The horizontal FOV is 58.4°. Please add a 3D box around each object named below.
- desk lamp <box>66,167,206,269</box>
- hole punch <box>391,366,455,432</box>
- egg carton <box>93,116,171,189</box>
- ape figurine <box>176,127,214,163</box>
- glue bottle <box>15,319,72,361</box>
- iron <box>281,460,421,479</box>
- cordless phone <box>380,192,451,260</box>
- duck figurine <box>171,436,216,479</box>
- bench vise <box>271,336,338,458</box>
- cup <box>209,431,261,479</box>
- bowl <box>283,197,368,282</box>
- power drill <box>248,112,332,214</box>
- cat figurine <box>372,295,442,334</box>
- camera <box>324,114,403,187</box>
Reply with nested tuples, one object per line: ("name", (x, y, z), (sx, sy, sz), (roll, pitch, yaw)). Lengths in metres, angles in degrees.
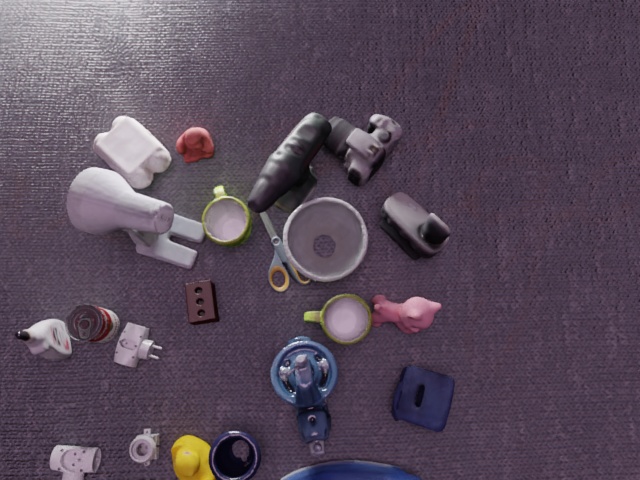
("desk lamp", (-0.334, -0.040, 1.068), (0.203, 0.213, 0.118), (17, 78, 3))
("hole punch", (0.190, 0.296, 1.069), (0.101, 0.091, 0.109), (16, 78, 2))
("egg carton", (-0.382, -0.180, 1.171), (0.150, 0.069, 0.107), (41, 80, 7))
("ape figurine", (-0.254, -0.200, 1.167), (0.077, 0.092, 0.076), (24, 78, 4))
("glue bottle", (-0.504, 0.178, 1.036), (0.037, 0.173, 0.078), (-22, 79, -6))
("iron", (0.053, 0.456, 1.005), (0.258, 0.141, 0.119), (7, 77, 0))
("cordless phone", (0.190, -0.041, 1.095), (0.147, 0.185, 0.094), (42, 80, 8))
("duck figurine", (-0.233, 0.408, 1.037), (0.077, 0.086, 0.104), (-37, 81, -8))
("bench vise", (-0.010, 0.267, 1.005), (0.121, 0.220, 0.207), (-27, 79, -7))
("cup", (-0.148, 0.402, 1.036), (0.091, 0.095, 0.118), (-3, 78, -2))
("bowl", (0.010, 0.004, 1.137), (0.167, 0.075, 0.167), (0, 78, -1))
("power drill", (-0.057, -0.124, 1.096), (0.075, 0.208, 0.230), (30, 79, 6))
("cat figurine", (0.161, 0.139, 1.090), (0.127, 0.118, 0.067), (10, 77, 1))
("camera", (0.079, -0.207, 1.172), (0.136, 0.101, 0.143), (37, 79, 7))
